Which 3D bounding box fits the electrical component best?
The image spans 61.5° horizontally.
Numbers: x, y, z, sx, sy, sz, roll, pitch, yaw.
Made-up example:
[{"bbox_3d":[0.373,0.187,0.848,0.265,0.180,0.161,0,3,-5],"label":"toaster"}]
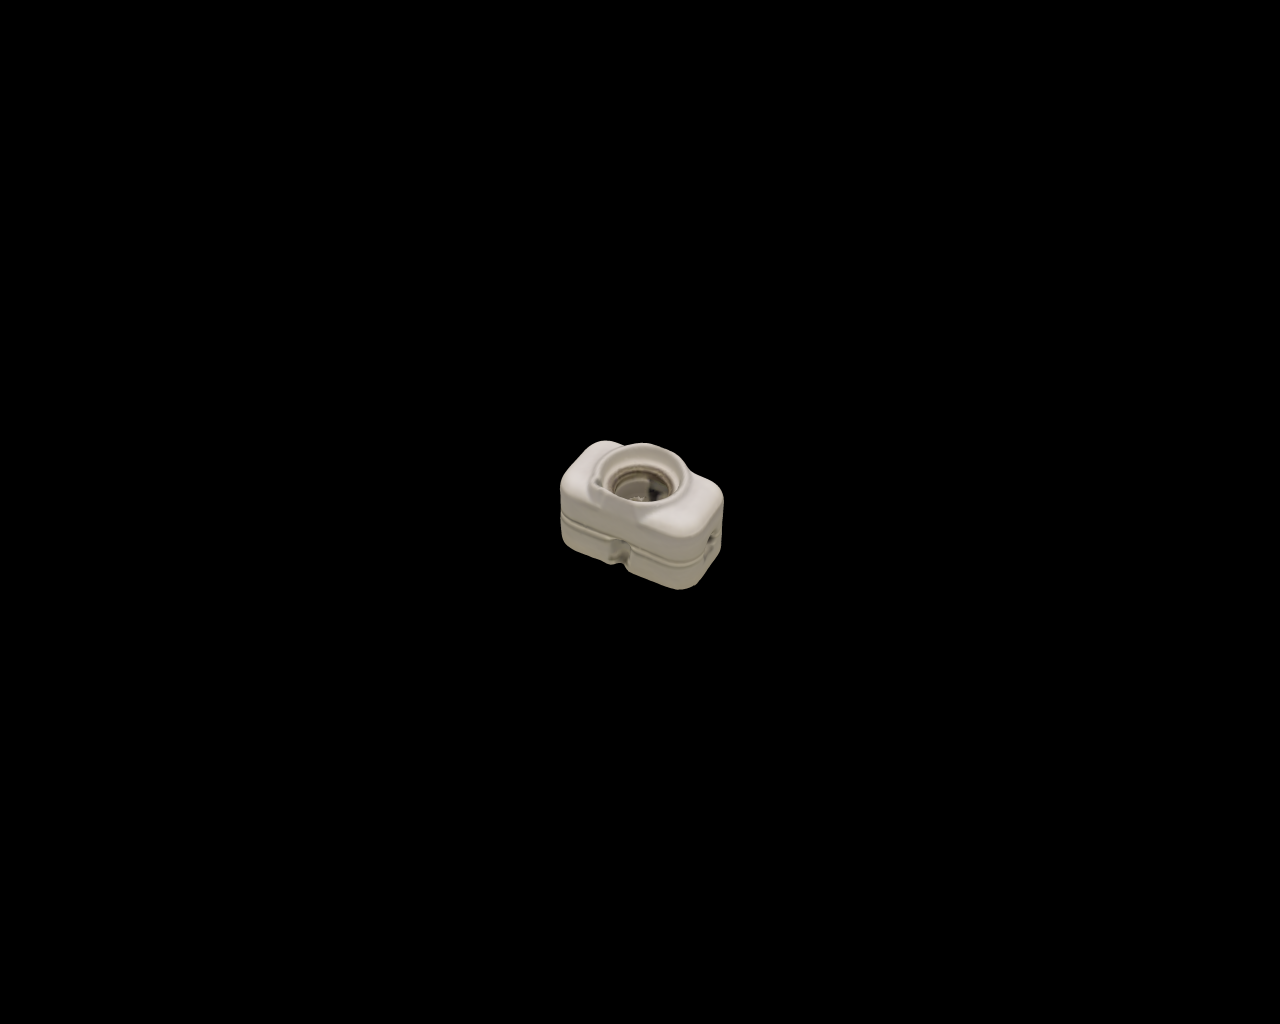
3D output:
[{"bbox_3d":[0.001,-0.003,0.650,0.095,0.059,0.054,22,49,21],"label":"electrical component"}]
